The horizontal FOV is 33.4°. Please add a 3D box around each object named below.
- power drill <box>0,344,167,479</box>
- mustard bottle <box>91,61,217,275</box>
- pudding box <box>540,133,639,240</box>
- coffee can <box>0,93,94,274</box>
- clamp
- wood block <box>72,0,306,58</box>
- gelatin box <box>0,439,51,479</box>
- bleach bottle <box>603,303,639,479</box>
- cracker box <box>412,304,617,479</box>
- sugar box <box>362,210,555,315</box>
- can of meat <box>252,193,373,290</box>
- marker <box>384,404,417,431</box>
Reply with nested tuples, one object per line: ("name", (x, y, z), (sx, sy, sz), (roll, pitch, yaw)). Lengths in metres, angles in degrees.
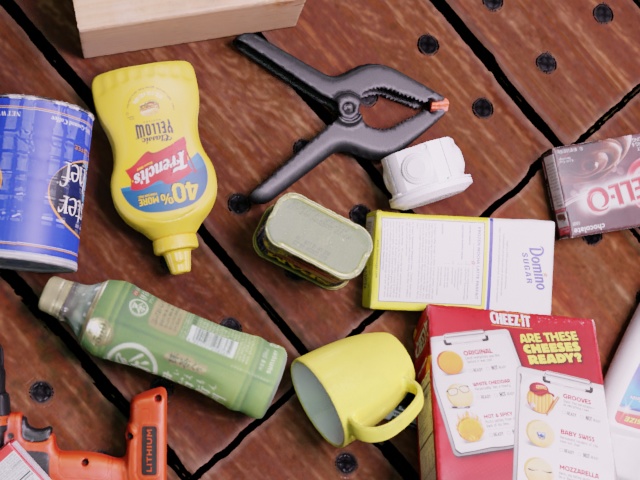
("power drill", (-0.228, 0.170, 0.937), (0.187, 0.057, 0.184), (-1, 87, -6))
("mustard bottle", (-0.146, -0.063, 0.978), (0.096, 0.058, 0.191), (-11, 85, -11))
("pudding box", (0.282, -0.052, 1.050), (0.113, 0.039, 0.090), (-10, 85, -10))
("coffee can", (-0.257, -0.047, 0.936), (0.102, 0.103, 0.140), (6, 82, -8))
("clamp", (0.017, -0.131, 1.021), (0.209, 0.036, 0.164), (-11, 85, -12))
("wood block", (-0.126, -0.237, 0.987), (0.206, 0.091, 0.090), (-11, 84, -10))
("gelatin box", (-0.254, 0.223, 0.886), (0.073, 0.030, 0.089), (-43, 93, -8))
("bleach bottle", (0.325, 0.142, 1.021), (0.102, 0.068, 0.251), (28, 82, -2))
("cracker box", (0.171, 0.171, 0.951), (0.164, 0.072, 0.213), (6, 56, -9))
("sugar box", (0.131, 0.023, 1.014), (0.176, 0.048, 0.093), (4, 89, -11))
("can of meat", (-0.006, 0.001, 0.977), (0.102, 0.084, 0.057), (27, 80, -5))
("marker", (0.109, 0.177, 1.005), (0.121, 0.020, 0.020), (22, 80, -5))
